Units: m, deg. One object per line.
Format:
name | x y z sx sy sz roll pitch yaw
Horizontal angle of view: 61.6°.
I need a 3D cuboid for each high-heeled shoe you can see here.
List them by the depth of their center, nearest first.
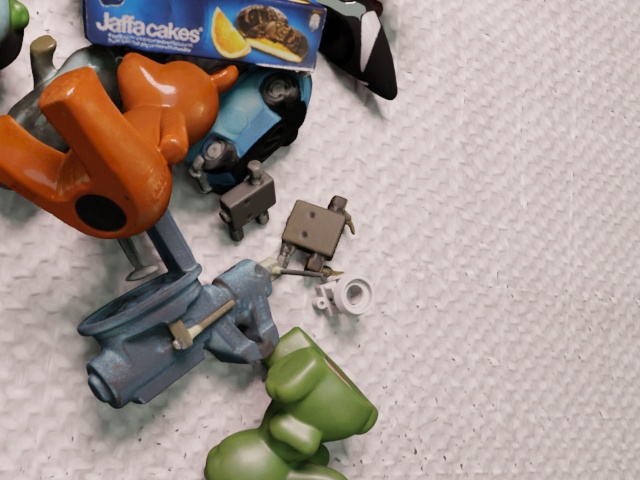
high-heeled shoe | -0.022 -0.233 0.608 0.145 0.086 0.248 -41 99 -17

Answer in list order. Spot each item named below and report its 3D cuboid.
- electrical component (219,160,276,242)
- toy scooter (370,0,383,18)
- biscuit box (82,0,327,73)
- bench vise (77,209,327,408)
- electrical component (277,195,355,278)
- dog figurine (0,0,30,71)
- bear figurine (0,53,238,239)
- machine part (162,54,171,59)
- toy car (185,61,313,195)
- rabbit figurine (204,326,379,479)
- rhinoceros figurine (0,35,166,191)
electrical component | -0.076 -0.040 0.560 0.063 0.094 0.021 -36 63 -24
toy scooter | 0.045 -0.349 0.651 0.184 0.075 0.135 19 77 -27
biscuit box | -0.100 -0.196 0.474 0.203 0.063 0.059 -1 126 -21
bench vise | -0.139 0.028 0.507 0.224 0.129 0.240 -32 103 -27
electrical component | -0.002 -0.003 0.614 0.078 0.045 0.102 13 75 6
dog figurine | -0.326 -0.259 0.445 0.192 0.108 0.219 6 77 0
bear figurine | -0.147 -0.100 0.424 0.131 0.120 0.196 50 36 -37
machine part | -0.144 -0.261 0.506 0.179 0.179 0.056 20 37 -22
toy car | -0.089 -0.128 0.561 0.103 0.109 0.161 44 80 9
rabbit figurine | -0.035 0.200 0.558 0.170 0.121 0.159 -43 111 -3
rhinoceros figurine | -0.219 -0.118 0.486 0.073 0.112 0.190 35 69 15
